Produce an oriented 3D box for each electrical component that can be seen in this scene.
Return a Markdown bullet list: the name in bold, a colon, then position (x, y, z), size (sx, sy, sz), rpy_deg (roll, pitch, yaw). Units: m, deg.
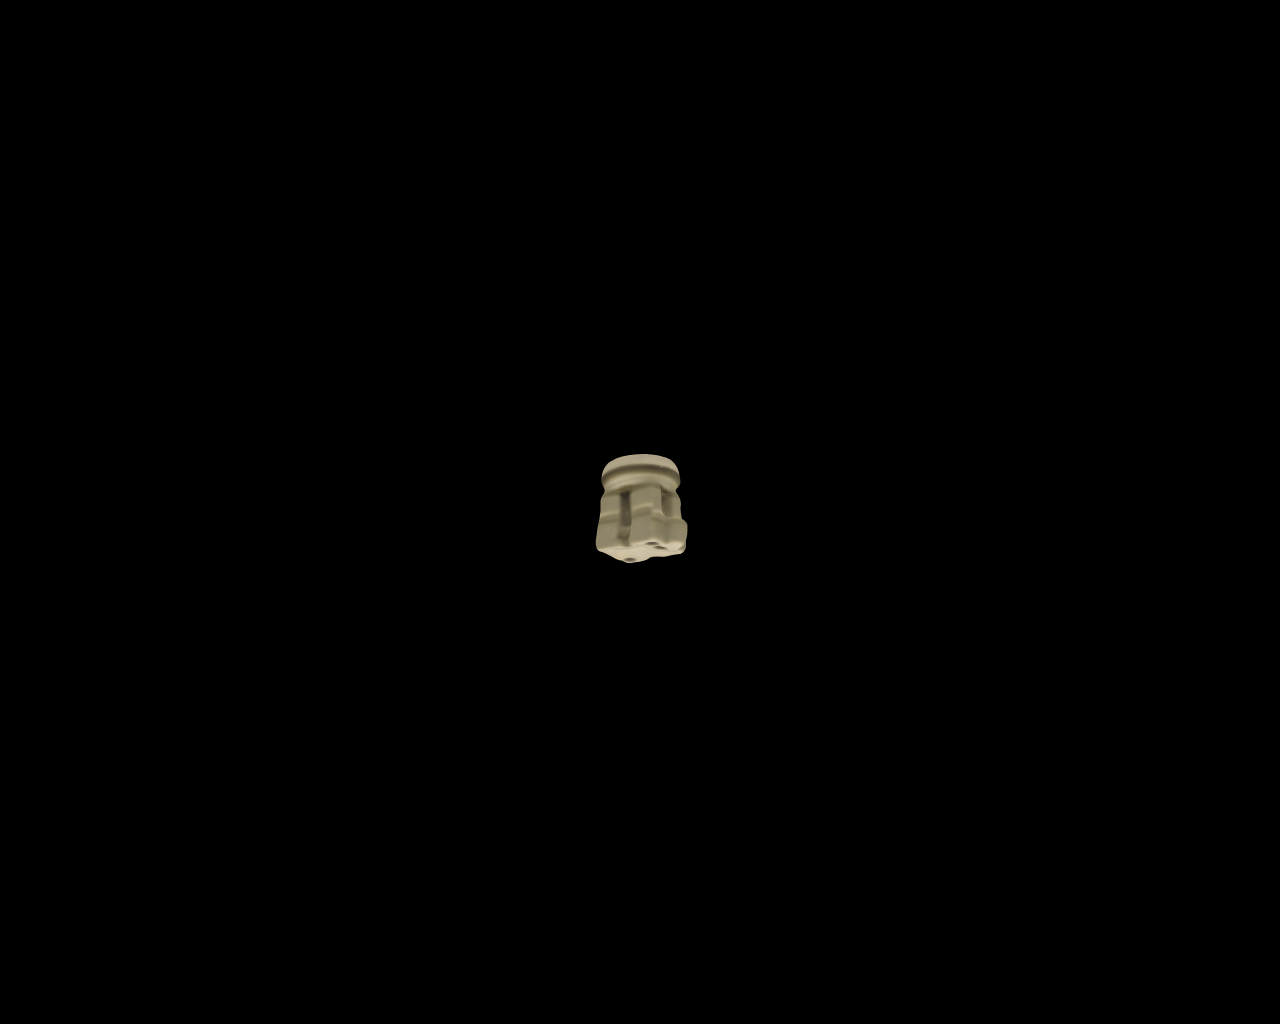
- **electrical component**: position (0.001, -0.003, 0.650), size (0.066, 0.055, 0.048), rpy_deg (-12, -23, 31)
